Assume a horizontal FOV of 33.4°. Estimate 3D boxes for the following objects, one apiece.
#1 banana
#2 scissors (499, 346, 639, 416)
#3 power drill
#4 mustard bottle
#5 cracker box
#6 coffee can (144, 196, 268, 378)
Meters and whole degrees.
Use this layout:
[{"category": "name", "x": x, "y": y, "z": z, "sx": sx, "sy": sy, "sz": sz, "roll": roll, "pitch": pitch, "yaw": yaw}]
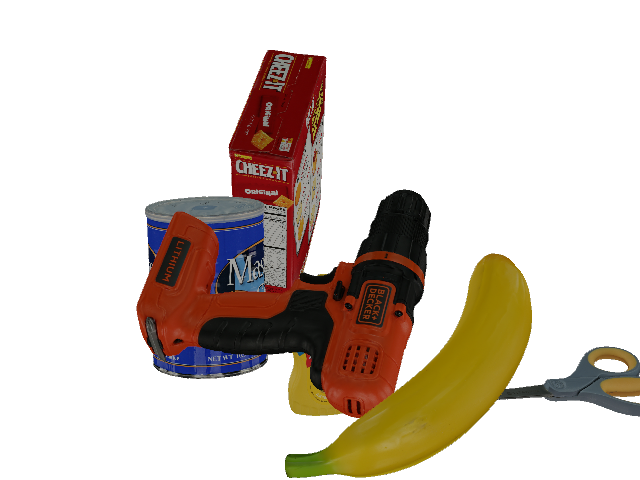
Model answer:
[{"category": "banana", "x": 0.066, "y": 0.061, "z": 0.545, "sx": 0.070, "sy": 0.037, "sz": 0.197, "roll": 19, "pitch": 40, "yaw": 34}, {"category": "scissors", "x": 0.206, "y": 0.118, "z": 0.923, "sx": 0.201, "sy": 0.016, "sz": 0.096, "roll": 6, "pitch": 28, "yaw": -4}, {"category": "power drill", "x": -0.021, "y": 0.028, "z": 0.751, "sx": 0.188, "sy": 0.184, "sz": 0.057, "roll": 7, "pitch": -40, "yaw": 14}, {"category": "mustard bottle", "x": 0.004, "y": 0.137, "z": 1.423, "sx": 0.096, "sy": 0.192, "sz": 0.058, "roll": -2, "pitch": 18, "yaw": -6}, {"category": "cracker box", "x": -0.044, "y": -0.063, "z": 1.110, "sx": 0.072, "sy": 0.164, "sz": 0.214, "roll": 8, "pitch": -43, "yaw": 7}, {"category": "coffee can", "x": -0.098, "y": 0.038, "z": 0.932, "sx": 0.103, "sy": 0.140, "sz": 0.103, "roll": -1, "pitch": 11, "yaw": 0}]
